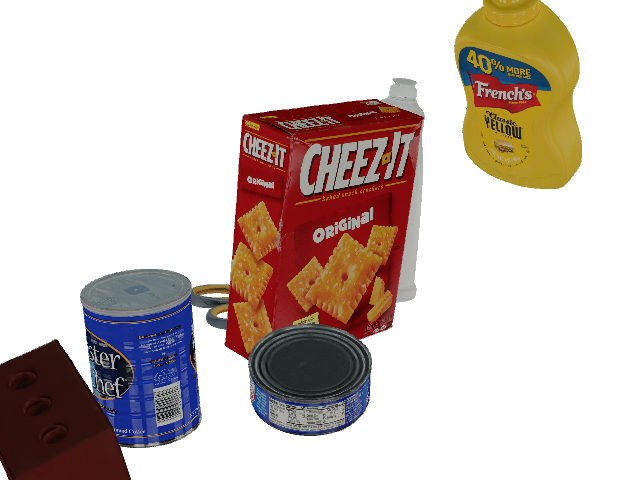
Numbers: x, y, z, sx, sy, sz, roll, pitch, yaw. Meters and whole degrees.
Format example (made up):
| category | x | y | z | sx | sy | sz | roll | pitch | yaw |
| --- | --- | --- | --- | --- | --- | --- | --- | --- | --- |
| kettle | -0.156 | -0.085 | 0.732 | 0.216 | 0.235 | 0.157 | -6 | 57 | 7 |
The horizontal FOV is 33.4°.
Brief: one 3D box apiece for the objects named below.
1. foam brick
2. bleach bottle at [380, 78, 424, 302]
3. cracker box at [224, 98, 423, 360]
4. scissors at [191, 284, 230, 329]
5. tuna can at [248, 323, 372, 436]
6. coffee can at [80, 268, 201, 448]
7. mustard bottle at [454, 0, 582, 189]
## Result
| category | x | y | z | sx | sy | sz | roll | pitch | yaw |
| --- | --- | --- | --- | --- | --- | --- | --- | --- | --- |
| foam brick | -0.137 | 0.100 | 0.541 | 0.053 | 0.051 | 0.078 | -25 | 42 | -22 |
| bleach bottle | 0.084 | -0.061 | 1.243 | 0.068 | 0.251 | 0.103 | -2 | 23 | -22 |
| cracker box | 0.004 | -0.008 | 0.943 | 0.163 | 0.214 | 0.072 | -14 | 29 | -43 |
| scissors | -0.047 | 0.075 | 1.198 | 0.201 | 0.016 | 0.096 | 4 | 25 | -7 |
| tuna can | -0.007 | 0.097 | 0.744 | 0.086 | 0.034 | 0.086 | 0 | 32 | 0 |
| coffee can | -0.168 | 0.110 | 1.013 | 0.103 | 0.140 | 0.103 | -2 | 19 | 1 |
| mustard bottle | 0.150 | -0.127 | 0.816 | 0.096 | 0.058 | 0.191 | 25 | -31 | 31 |
